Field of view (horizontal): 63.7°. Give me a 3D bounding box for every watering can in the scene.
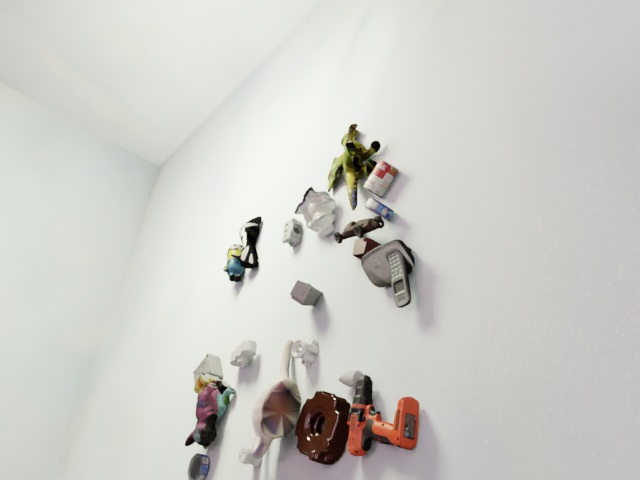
[{"bbox_3d":[-0.118,0.436,1.460,0.221,0.104,0.354,132,158,-62],"label":"watering can"}]

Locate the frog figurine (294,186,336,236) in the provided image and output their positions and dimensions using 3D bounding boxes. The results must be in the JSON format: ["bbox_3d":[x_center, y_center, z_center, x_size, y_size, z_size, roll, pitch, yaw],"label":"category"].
[{"bbox_3d":[0.005,-0.089,1.770,0.137,0.121,0.161,-48,68,4],"label":"frog figurine"}]

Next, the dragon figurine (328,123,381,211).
[{"bbox_3d":[0.094,-0.240,1.774,0.239,0.122,0.419,-43,29,58],"label":"dragon figurine"}]
